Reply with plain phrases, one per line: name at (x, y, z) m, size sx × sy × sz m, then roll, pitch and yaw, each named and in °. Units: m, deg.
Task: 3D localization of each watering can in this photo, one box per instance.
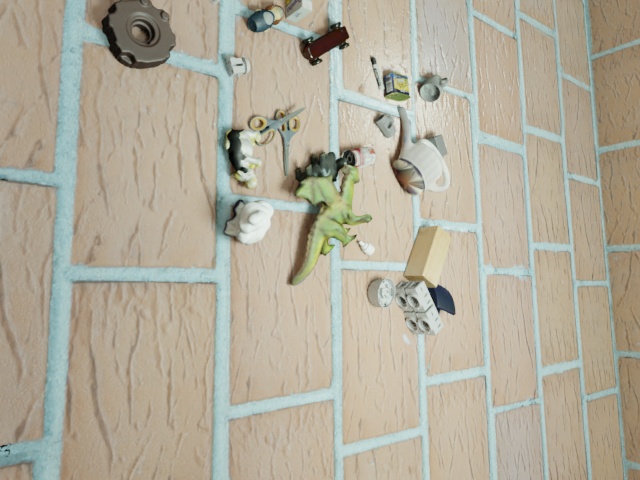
watering can at (0.343, -0.306, 1.879) m, size 0.228 × 0.102 × 0.346 m, roll -41°, pitch 96°, yaw -35°

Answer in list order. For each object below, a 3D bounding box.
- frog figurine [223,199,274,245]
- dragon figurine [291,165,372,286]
frog figurine at (-0.172, -0.052, 1.380) m, size 0.140 × 0.159 × 0.121 m, roll -48°, pitch 115°, yaw -33°
dragon figurine at (0.005, -0.078, 1.549) m, size 0.416 × 0.122 × 0.240 m, roll -44°, pitch 110°, yaw -26°
